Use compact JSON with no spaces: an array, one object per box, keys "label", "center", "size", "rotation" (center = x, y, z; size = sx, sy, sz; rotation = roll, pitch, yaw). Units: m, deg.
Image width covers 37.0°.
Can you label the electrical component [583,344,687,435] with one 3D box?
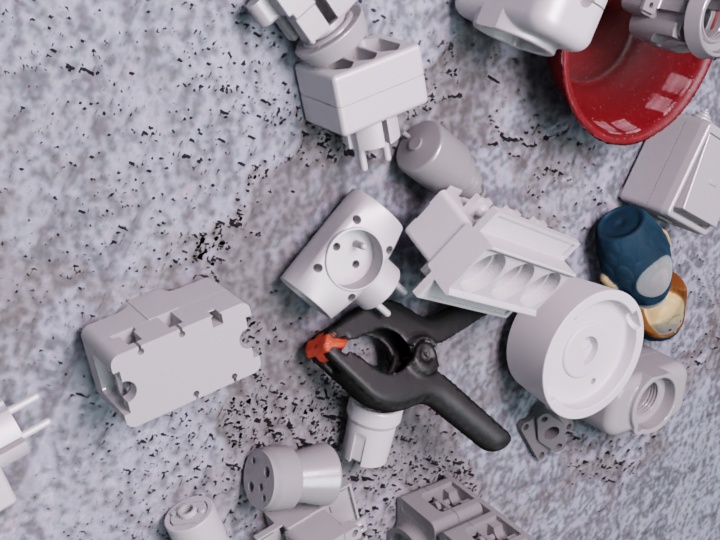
[{"label":"electrical component","center":[0.232,0.103,0.924],"size":[0.095,0.059,0.053],"rotation":[-10,114,-33]}]

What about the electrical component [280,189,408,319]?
[{"label":"electrical component","center":[0.000,0.000,0.717],"size":[0.079,0.044,0.077],"rotation":[42,82,-27]}]

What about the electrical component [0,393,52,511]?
[{"label":"electrical component","center":[-0.213,0.096,0.606],"size":[0.077,0.047,0.065],"rotation":[-29,123,-24]}]

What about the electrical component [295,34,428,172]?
[{"label":"electrical component","center":[0.004,-0.100,0.681],"size":[0.066,0.047,0.076],"rotation":[-26,122,-25]}]

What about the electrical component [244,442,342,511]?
[{"label":"electrical component","center":[-0.047,0.144,0.748],"size":[0.055,0.045,0.045],"rotation":[3,107,-37]}]

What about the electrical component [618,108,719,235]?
[{"label":"electrical component","center":[0.267,-0.084,0.869],"size":[0.062,0.061,0.096],"rotation":[20,96,-40]}]

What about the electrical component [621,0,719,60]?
[{"label":"electrical component","center":[0.226,-0.175,0.730],"size":[0.078,0.057,0.058],"rotation":[11,103,-39]}]

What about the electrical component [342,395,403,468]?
[{"label":"electrical component","center":[0.008,0.114,0.779],"size":[0.040,0.040,0.046],"rotation":[-4,116,-35]}]

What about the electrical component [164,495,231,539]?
[{"label":"electrical component","center":[-0.105,0.185,0.726],"size":[0.044,0.044,0.065],"rotation":[-31,119,-22]}]

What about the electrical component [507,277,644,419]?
[{"label":"electrical component","center":[0.165,0.057,0.855],"size":[0.108,0.060,0.108],"rotation":[-14,117,-31]}]

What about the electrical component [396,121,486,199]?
[{"label":"electrical component","center":[0.059,-0.070,0.738],"size":[0.078,0.040,0.040],"rotation":[32,89,-40]}]

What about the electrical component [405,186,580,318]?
[{"label":"electrical component","center":[0.090,-0.012,0.747],"size":[0.078,0.063,0.121],"rotation":[-48,147,20]}]

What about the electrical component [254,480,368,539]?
[{"label":"electrical component","center":[-0.030,0.192,0.768],"size":[0.081,0.064,0.042],"rotation":[-27,122,-24]}]

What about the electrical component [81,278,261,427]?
[{"label":"electrical component","center":[-0.115,0.046,0.650],"size":[0.089,0.056,0.050],"rotation":[-23,121,-27]}]

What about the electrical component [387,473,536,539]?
[{"label":"electrical component","center":[0.076,0.273,0.851],"size":[0.060,0.105,0.186],"rotation":[-15,117,-31]}]

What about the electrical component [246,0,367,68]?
[{"label":"electrical component","center":[-0.027,-0.155,0.638],"size":[0.066,0.048,0.055],"rotation":[-45,121,-12]}]

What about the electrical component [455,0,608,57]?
[{"label":"electrical component","center":[0.110,-0.176,0.695],"size":[0.054,0.095,0.059],"rotation":[16,99,-39]}]
